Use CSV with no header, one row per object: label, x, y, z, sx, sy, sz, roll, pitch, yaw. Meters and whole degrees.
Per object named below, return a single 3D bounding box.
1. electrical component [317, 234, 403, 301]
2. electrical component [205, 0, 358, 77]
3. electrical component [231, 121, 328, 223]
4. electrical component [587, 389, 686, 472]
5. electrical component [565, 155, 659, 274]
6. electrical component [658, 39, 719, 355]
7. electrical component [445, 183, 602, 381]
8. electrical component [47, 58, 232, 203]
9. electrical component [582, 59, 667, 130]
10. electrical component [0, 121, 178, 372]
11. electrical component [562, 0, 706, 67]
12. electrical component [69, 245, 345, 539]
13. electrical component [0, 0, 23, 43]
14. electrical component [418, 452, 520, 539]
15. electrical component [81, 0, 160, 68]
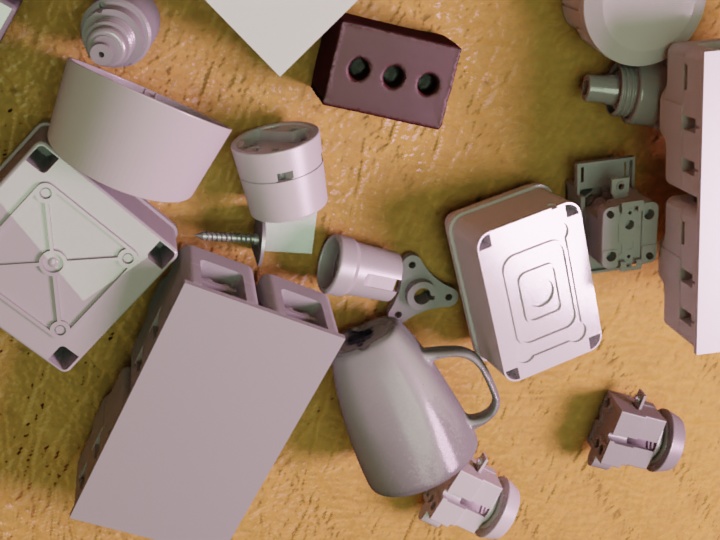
electrical component,0.000,0.000,0.710,0.046,0.040,0.040,12,108,-23
electrical component,-0.027,-0.199,0.614,0.150,0.061,0.089,-43,113,6
electrical component,-0.048,-0.061,0.668,0.055,0.055,0.047,-14,117,-7
electrical component,0.207,0.123,0.800,0.055,0.048,0.066,15,107,-9
electrical component,0.169,-0.032,0.722,0.042,0.063,0.081,-8,112,-9
electrical component,0.250,-0.050,0.673,0.105,0.060,0.186,-6,108,-7
electrical component,0.109,0.007,0.722,0.078,0.057,0.113,-21,114,-13
electrical component,-0.127,-0.084,0.617,0.099,0.099,0.064,21,111,-19
electrical component,0.177,-0.117,0.702,0.062,0.048,0.048,4,110,-6
electrical component,-0.185,-0.014,0.654,0.108,0.056,0.109,-46,113,7
electrical component,0.170,-0.171,0.674,0.080,0.051,0.080,-4,112,-11
electrical component,-0.102,0.086,0.697,0.105,0.060,0.186,21,113,-21
electrical component,-0.243,-0.133,0.599,0.076,0.047,0.083,28,103,-21
electrical component,0.083,0.167,0.791,0.055,0.048,0.066,27,103,-13
electrical component,-0.138,-0.134,0.609,0.040,0.078,0.040,0,119,0
